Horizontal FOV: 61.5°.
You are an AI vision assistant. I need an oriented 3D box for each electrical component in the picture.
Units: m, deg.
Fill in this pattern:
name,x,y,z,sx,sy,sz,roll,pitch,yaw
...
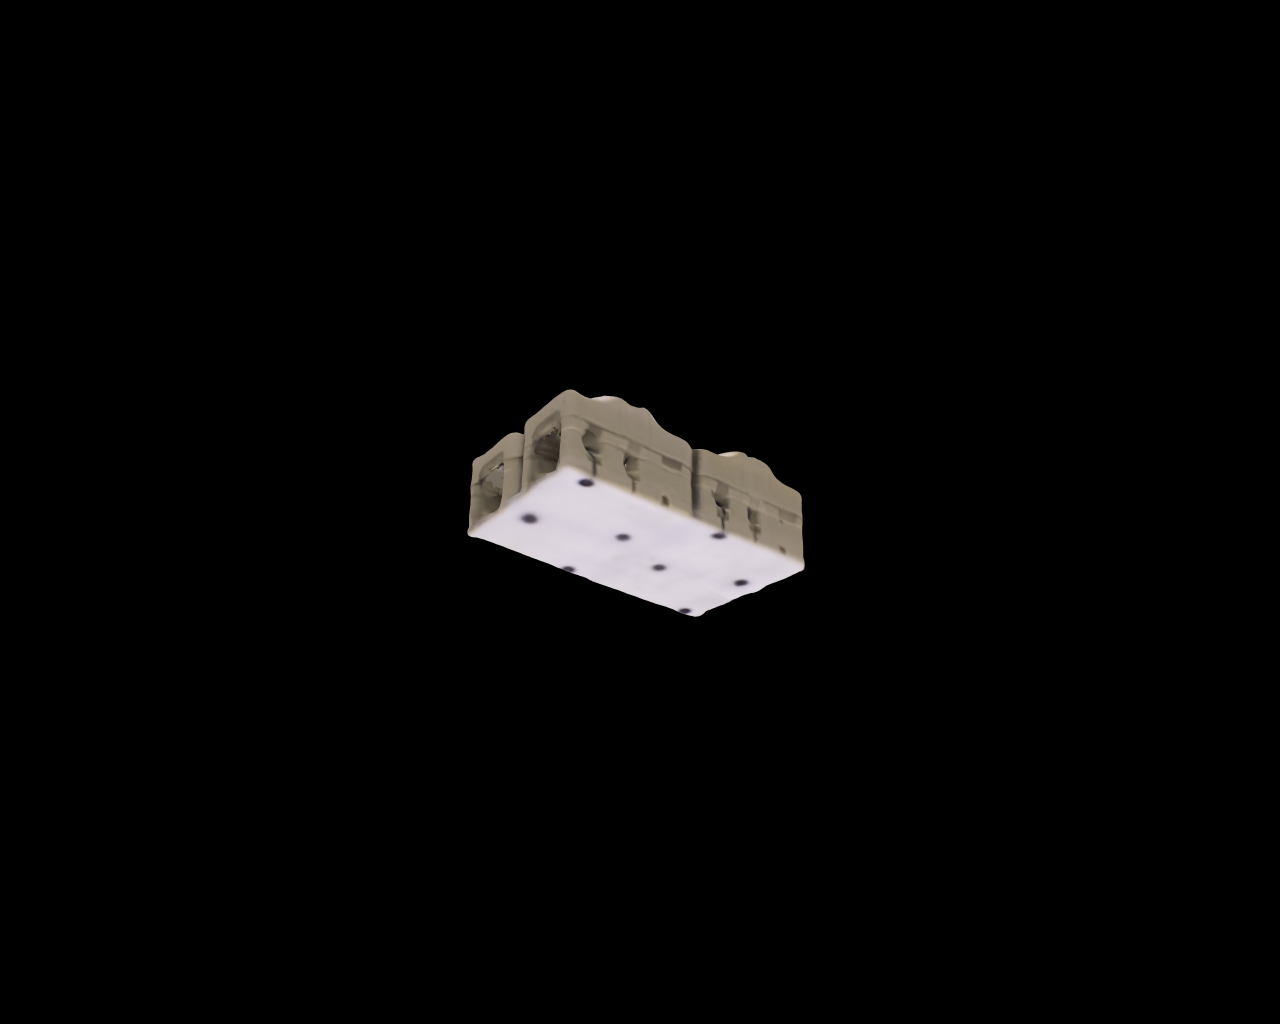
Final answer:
name,x,y,z,sx,sy,sz,roll,pitch,yaw
electrical component,0.001,-0.003,0.650,0.186,0.060,0.105,22,-36,-34
